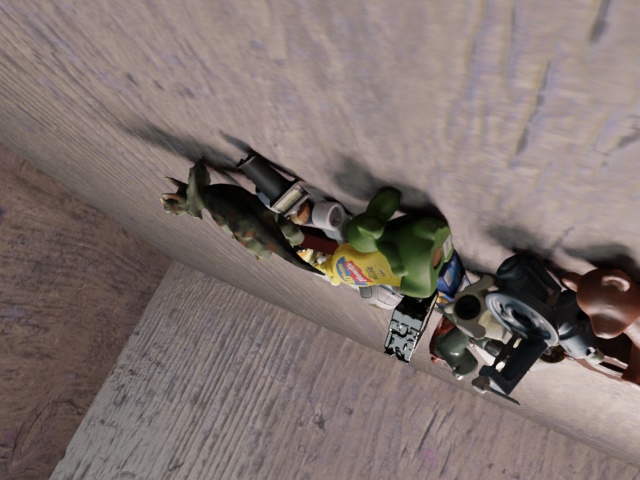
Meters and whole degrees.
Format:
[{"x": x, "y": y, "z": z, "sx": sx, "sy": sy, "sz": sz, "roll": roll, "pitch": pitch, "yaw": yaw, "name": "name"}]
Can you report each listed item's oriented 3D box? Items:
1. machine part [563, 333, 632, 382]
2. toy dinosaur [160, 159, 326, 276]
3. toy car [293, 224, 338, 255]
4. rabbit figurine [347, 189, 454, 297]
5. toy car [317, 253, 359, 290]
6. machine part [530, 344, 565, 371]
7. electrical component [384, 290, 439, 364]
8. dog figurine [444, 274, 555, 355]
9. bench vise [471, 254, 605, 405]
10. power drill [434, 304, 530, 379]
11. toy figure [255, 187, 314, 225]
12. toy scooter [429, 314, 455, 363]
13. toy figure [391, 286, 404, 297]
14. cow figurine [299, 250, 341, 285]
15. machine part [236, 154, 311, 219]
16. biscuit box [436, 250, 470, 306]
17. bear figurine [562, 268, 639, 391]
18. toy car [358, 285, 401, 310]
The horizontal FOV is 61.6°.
[{"x": 0.551, "y": 0.219, "z": 1.000, "sx": 0.179, "sy": 0.056, "sz": 0.179, "roll": 24, "pitch": 166, "yaw": 6, "name": "machine part"}, {"x": -0.164, "y": -0.053, "z": 1.104, "sx": 0.405, "sy": 0.131, "sz": 0.192, "roll": 23, "pitch": 171, "yaw": 36, "name": "toy dinosaur"}, {"x": -0.002, "y": -0.004, "z": 1.187, "sx": 0.202, "sy": 0.053, "sz": 0.089, "roll": 15, "pitch": 140, "yaw": 43, "name": "toy car"}, {"x": 0.111, "y": 0.001, "z": 0.866, "sx": 0.170, "sy": 0.121, "sz": 0.159, "roll": 16, "pitch": 156, "yaw": 30, "name": "rabbit figurine"}, {"x": 0.078, "y": 0.083, "z": 1.367, "sx": 0.201, "sy": 0.056, "sz": 0.074, "roll": 37, "pitch": 163, "yaw": -35, "name": "toy car"}, {"x": 0.478, "y": 0.239, "z": 1.166, "sx": 0.079, "sy": 0.079, "sz": 0.243, "roll": 23, "pitch": 166, "yaw": 15, "name": "machine part"}, {"x": 0.171, "y": 0.141, "z": 0.994, "sx": 0.058, "sy": 0.134, "sz": 0.115, "roll": 21, "pitch": -152, "yaw": 17, "name": "electrical component"}, {"x": 0.345, "y": 0.158, "z": 1.021, "sx": 0.173, "sy": 0.121, "sz": 0.190, "roll": 17, "pitch": 165, "yaw": 37, "name": "dog figurine"}, {"x": 0.323, "y": 0.150, "z": 0.820, "sx": 0.223, "sy": 0.240, "sz": 0.129, "roll": 49, "pitch": 162, "yaw": -19, "name": "bench vise"}, {"x": 0.328, "y": 0.225, "z": 1.155, "sx": 0.232, "sy": 0.086, "sz": 0.207, "roll": 49, "pitch": 160, "yaw": 26, "name": "power drill"}, {"x": -0.059, "y": -0.071, "z": 1.060, "sx": 0.154, "sy": 0.058, "sz": 0.064, "roll": 34, "pitch": -157, "yaw": -35, "name": "toy figure"}, {"x": 0.323, "y": 0.244, "z": 1.348, "sx": 0.075, "sy": 0.135, "sz": 0.184, "roll": 27, "pitch": 165, "yaw": 3, "name": "toy scooter"}, {"x": 0.200, "y": 0.089, "z": 1.122, "sx": 0.082, "sy": 0.089, "sz": 0.180, "roll": 8, "pitch": 168, "yaw": 30, "name": "toy figure"}, {"x": -0.014, "y": 0.052, "z": 1.412, "sx": 0.167, "sy": 0.068, "sz": 0.098, "roll": 35, "pitch": 170, "yaw": -27, "name": "cow figurine"}, {"x": -0.088, "y": -0.103, "z": 0.975, "sx": 0.139, "sy": 0.084, "sz": 0.039, "roll": 38, "pitch": -152, "yaw": -15, "name": "machine part"}, {"x": 0.238, "y": 0.074, "z": 1.030, "sx": 0.063, "sy": 0.059, "sz": 0.202, "roll": 19, "pitch": 164, "yaw": 32, "name": "biscuit box"}, {"x": 0.423, "y": 0.121, "z": 0.729, "sx": 0.196, "sy": 0.132, "sz": 0.120, "roll": 24, "pitch": 165, "yaw": -18, "name": "bear figurine"}, {"x": 0.144, "y": 0.108, "z": 1.246, "sx": 0.161, "sy": 0.103, "sz": 0.109, "roll": 34, "pitch": 166, "yaw": -21, "name": "toy car"}]
